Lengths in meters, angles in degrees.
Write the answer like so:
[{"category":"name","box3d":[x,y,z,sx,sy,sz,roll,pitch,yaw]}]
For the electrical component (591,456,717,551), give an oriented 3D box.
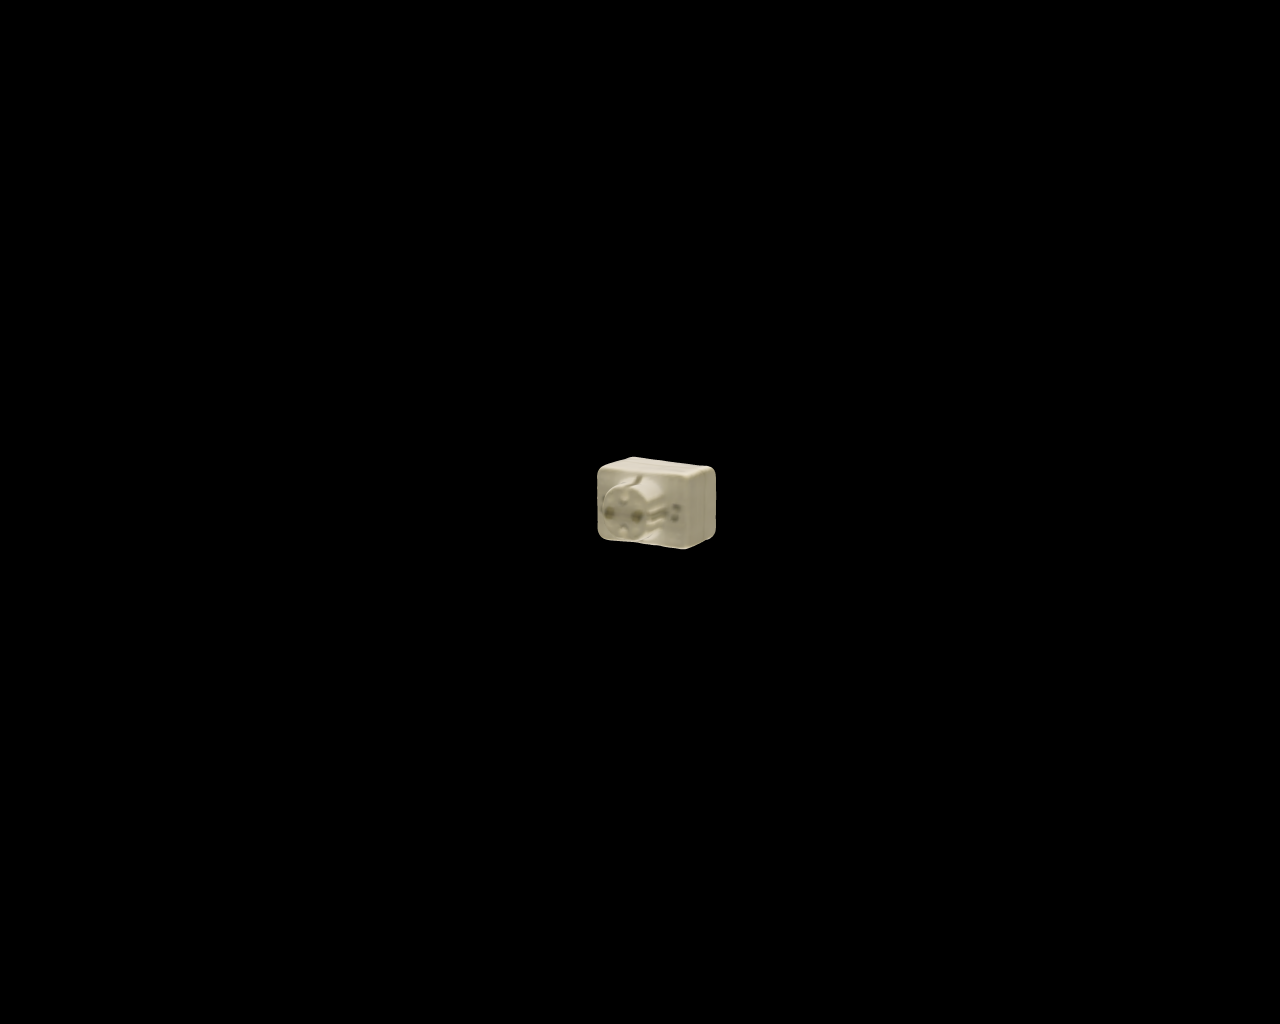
[{"category":"electrical component","box3d":[0.001,-0.003,0.650,0.066,0.047,0.077,8,15,30]}]
